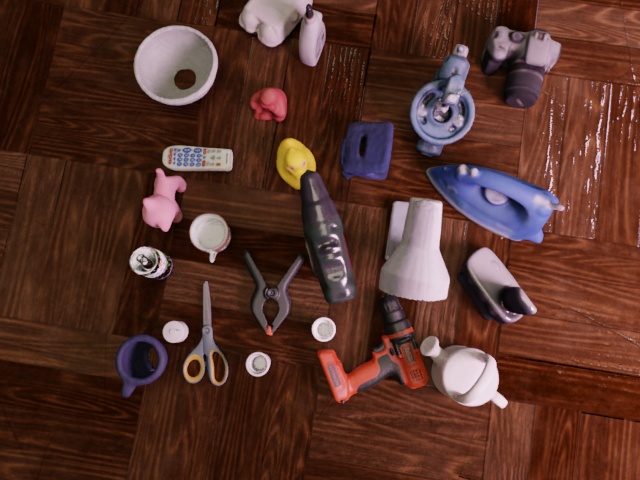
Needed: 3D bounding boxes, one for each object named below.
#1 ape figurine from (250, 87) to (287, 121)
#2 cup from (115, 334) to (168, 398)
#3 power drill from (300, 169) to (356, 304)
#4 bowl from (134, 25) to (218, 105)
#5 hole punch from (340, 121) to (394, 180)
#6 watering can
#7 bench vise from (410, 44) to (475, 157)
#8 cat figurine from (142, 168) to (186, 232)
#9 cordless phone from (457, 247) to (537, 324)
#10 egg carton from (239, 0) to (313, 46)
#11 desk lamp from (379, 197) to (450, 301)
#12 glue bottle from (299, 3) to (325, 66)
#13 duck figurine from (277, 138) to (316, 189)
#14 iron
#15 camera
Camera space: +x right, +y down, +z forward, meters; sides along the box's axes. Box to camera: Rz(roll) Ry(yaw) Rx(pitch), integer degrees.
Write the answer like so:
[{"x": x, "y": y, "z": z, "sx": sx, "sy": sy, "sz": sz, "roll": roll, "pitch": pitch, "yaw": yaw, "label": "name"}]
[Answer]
[{"x": -0.100, "y": -0.276, "z": 1.143, "sx": 0.078, "sy": 0.092, "sz": 0.076, "roll": 44, "pitch": 85, "yaw": 7, "label": "ape figurine"}, {"x": -0.328, "y": 0.235, "z": 1.072, "sx": 0.091, "sy": 0.095, "sz": 0.118, "roll": 22, "pitch": 83, "yaw": 4, "label": "cup"}, {"x": 0.010, "y": 0.004, "z": 1.041, "sx": 0.075, "sy": 0.208, "sz": 0.229, "roll": -16, "pitch": 82, "yaw": -1, "label": "power drill"}, {"x": -0.285, "y": -0.343, "z": 1.165, "sx": 0.167, "sy": 0.075, "sz": 0.167, "roll": 0, "pitch": 82, "yaw": 1, "label": "bowl"}, {"x": 0.091, "y": -0.176, "z": 1.125, "sx": 0.101, "sy": 0.091, "sz": 0.109, "roll": 7, "pitch": 82, "yaw": 2, "label": "hole punch"}, {"x": 0.254, "y": 0.238, "z": 1.010, "sx": 0.172, "sy": 0.194, "sz": 0.101, "roll": 15, "pitch": 82, "yaw": 4, "label": "watering can"}, {"x": 0.230, "y": -0.281, "z": 1.073, "sx": 0.121, "sy": 0.220, "sz": 0.207, "roll": 0, "pitch": 82, "yaw": 2, "label": "bench vise"}, {"x": -0.307, "y": -0.075, "z": 1.105, "sx": 0.067, "sy": 0.118, "sz": 0.128, "roll": 1, "pitch": 82, "yaw": 2, "label": "cat figurine"}, {"x": 0.329, "y": 0.080, "z": 1.036, "sx": 0.094, "sy": 0.185, "sz": 0.147, "roll": -37, "pitch": 82, "yaw": -4, "label": "cordless phone"}, {"x": -0.089, "y": -0.476, "z": 1.183, "sx": 0.107, "sy": 0.069, "sz": 0.150, "roll": 36, "pitch": 84, "yaw": 6, "label": "egg carton"}, {"x": 0.171, "y": 0.012, "z": 1.034, "sx": 0.118, "sy": 0.213, "sz": 0.203, "roll": 7, "pitch": 82, "yaw": 3, "label": "desk lamp"}, {"x": -0.017, "y": -0.412, "z": 1.120, "sx": 0.037, "sy": 0.173, "sz": 0.078, "roll": 20, "pitch": 83, "yaw": 4, "label": "glue bottle"}, {"x": -0.049, "y": -0.157, "z": 1.128, "sx": 0.077, "sy": 0.086, "sz": 0.104, "roll": -21, "pitch": 82, "yaw": -2, "label": "duck figurine"}, {"x": 0.328, "y": -0.094, "z": 1.083, "sx": 0.258, "sy": 0.141, "sz": 0.119, "roll": 24, "pitch": 83, "yaw": 5, "label": "iron"}, {"x": 0.396, "y": -0.343, "z": 1.138, "sx": 0.143, "sy": 0.101, "sz": 0.137, "roll": 13, "pitch": 82, "yaw": 3, "label": "camera"}]
